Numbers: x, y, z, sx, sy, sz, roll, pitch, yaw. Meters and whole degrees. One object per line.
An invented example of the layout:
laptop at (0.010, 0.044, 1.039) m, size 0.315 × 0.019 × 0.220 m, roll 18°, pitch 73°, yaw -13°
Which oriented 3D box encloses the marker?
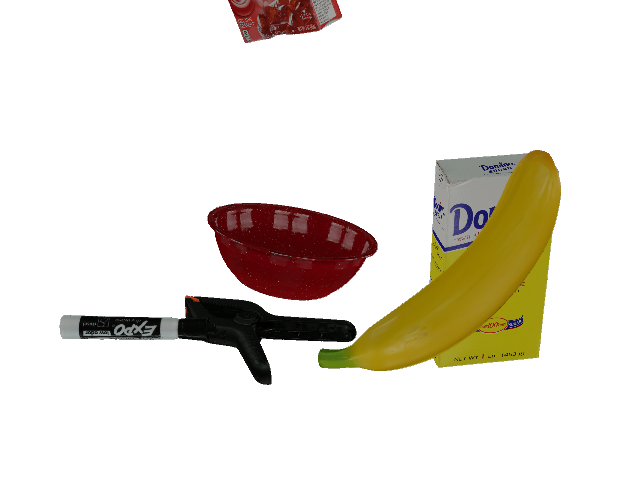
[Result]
marker at (-0.142, 0.068, 0.834) m, size 0.121 × 0.020 × 0.020 m, roll 0°, pitch 0°, yaw 3°

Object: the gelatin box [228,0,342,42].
gelatin box at (-0.034, -0.187, 0.779) m, size 0.089 × 0.073 × 0.030 m, roll 3°, pitch 32°, yaw 47°

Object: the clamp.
clamp at (-0.086, 0.107, 1.240) m, size 0.210 × 0.036 × 0.164 m, roll 14°, pitch 22°, yaw 29°

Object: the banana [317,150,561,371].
banana at (0.086, 0.014, 0.612) m, size 0.197 × 0.037 × 0.070 m, roll -40°, pitch 45°, yaw -20°

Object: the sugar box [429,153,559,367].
sugar box at (0.139, 0.018, 0.880) m, size 0.093 × 0.176 × 0.048 m, roll -5°, pitch 30°, yaw -8°

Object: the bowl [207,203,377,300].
bowl at (-0.030, 0.014, 1.002) m, size 0.162 × 0.055 × 0.162 m, roll 10°, pitch 17°, yaw -3°
